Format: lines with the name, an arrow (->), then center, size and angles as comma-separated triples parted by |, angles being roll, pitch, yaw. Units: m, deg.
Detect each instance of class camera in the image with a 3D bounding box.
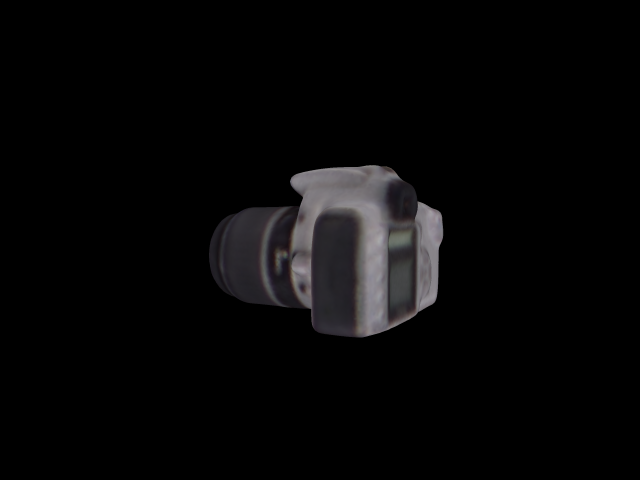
camera -> 0.004, 0.001, 0.400 | 0.136, 0.101, 0.144 | 2, 4, 27
